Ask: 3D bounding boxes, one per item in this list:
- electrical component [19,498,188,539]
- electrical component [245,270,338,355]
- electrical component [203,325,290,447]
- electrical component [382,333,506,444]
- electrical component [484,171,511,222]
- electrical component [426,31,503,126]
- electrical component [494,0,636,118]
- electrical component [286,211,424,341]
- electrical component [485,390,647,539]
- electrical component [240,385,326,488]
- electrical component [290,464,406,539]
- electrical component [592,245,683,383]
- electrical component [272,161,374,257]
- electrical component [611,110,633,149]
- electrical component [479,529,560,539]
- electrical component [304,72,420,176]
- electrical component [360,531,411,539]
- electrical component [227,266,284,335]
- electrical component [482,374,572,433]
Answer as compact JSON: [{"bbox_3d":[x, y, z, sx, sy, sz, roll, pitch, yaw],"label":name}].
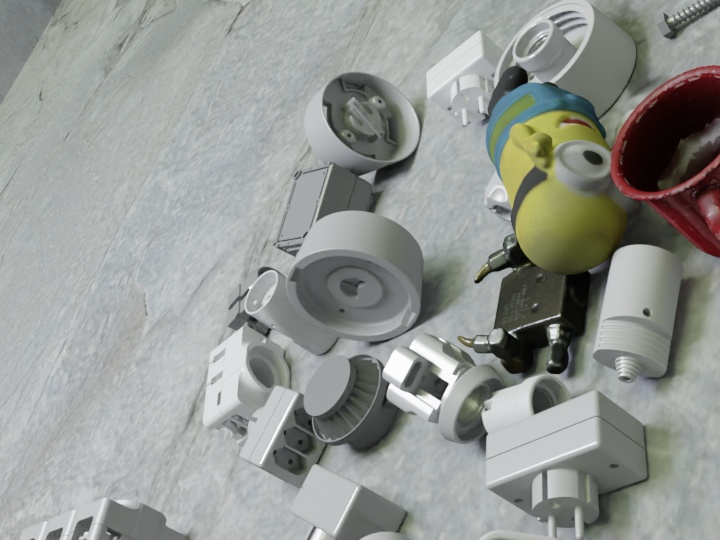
[{"bbox_3d":[-0.235,0.255,0.957,0.150,0.089,0.061,-27,40,40],"label":"electrical component"},{"bbox_3d":[-0.066,0.035,0.950,0.043,0.077,0.079,-59,30,-7],"label":"electrical component"},{"bbox_3d":[-0.100,0.101,0.959,0.056,0.050,0.089,-38,34,29],"label":"electrical component"},{"bbox_3d":[0.061,0.081,0.727,0.057,0.078,0.058,31,94,38],"label":"electrical component"},{"bbox_3d":[0.124,-0.069,0.815,0.043,0.043,0.062,5,63,57],"label":"electrical component"},{"bbox_3d":[0.098,-0.155,0.937,0.066,0.047,0.076,-35,35,31],"label":"electrical component"},{"bbox_3d":[0.155,-0.163,0.848,0.108,0.060,0.108,-36,34,30],"label":"electrical component"},{"bbox_3d":[0.000,0.000,0.865,0.108,0.108,0.060,-29,32,38],"label":"electrical component"},{"bbox_3d":[0.118,0.123,0.621,0.083,0.047,0.075,-30,37,36],"label":"electrical component"},{"bbox_3d":[-0.067,0.133,0.881,0.077,0.047,0.065,7,66,57],"label":"electrical component"},{"bbox_3d":[-0.018,0.186,0.755,0.066,0.047,0.076,8,67,58],"label":"electrical component"},{"bbox_3d":[0.167,0.030,0.649,0.043,0.043,0.081,-17,47,48],"label":"electrical component"},{"bbox_3d":[-0.033,-0.044,1.006,0.062,0.061,0.096,-7,62,53],"label":"electrical component"},{"bbox_3d":[0.189,-0.078,0.739,0.035,0.035,0.061,-8,56,52],"label":"electrical component"},{"bbox_3d":[0.083,0.188,0.571,0.054,0.059,0.095,7,77,9],"label":"electrical component"},{"bbox_3d":[0.000,-0.138,1.016,0.064,0.099,0.099,-25,40,51],"label":"electrical component"},{"bbox_3d":[0.019,0.211,0.679,0.043,0.043,0.081,-42,32,22],"label":"electrical component"},{"bbox_3d":[-0.097,0.029,1.034,0.055,0.048,0.066,-47,29,30],"label":"electrical component"},{"bbox_3d":[0.106,0.090,0.683,0.046,0.040,0.040,-24,41,50],"label":"electrical component"}]
